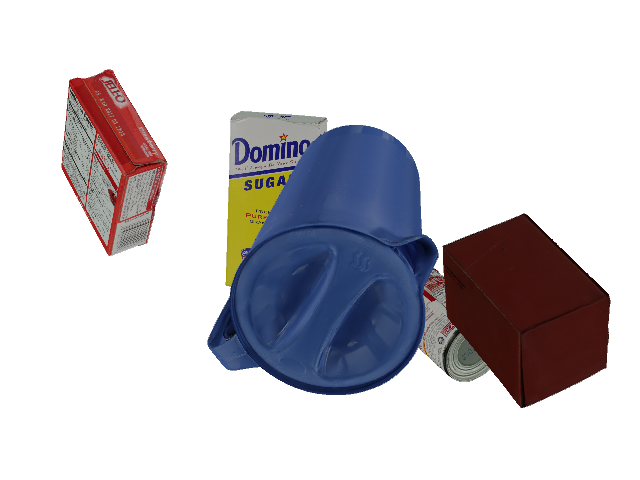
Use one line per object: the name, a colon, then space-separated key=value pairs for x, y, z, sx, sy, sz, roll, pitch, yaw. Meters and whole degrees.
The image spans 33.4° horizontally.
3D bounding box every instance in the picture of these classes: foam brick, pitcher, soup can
foam brick: x=0.102 y=0.033 z=0.537 sx=0.051 sy=0.053 sz=0.078 roll=-20 pitch=40 yaw=-13
pitcher: x=0.009 y=0.004 z=0.820 sx=0.149 sy=0.145 sz=0.242 roll=11 pitch=26 yaw=2
soup can: x=0.113 y=0.075 z=0.981 sx=0.068 sy=0.068 sz=0.102 roll=0 pitch=25 yaw=-32

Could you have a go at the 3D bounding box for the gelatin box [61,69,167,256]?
gelatin box: x=-0.125 y=-0.046 z=0.639 sx=0.030 sy=0.073 sz=0.089 roll=-20 pitch=-25 yaw=-29

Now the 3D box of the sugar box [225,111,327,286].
sugar box: x=-0.045 y=-0.038 z=1.074 sx=0.093 sy=0.176 sz=0.048 roll=5 pitch=16 yaw=12
